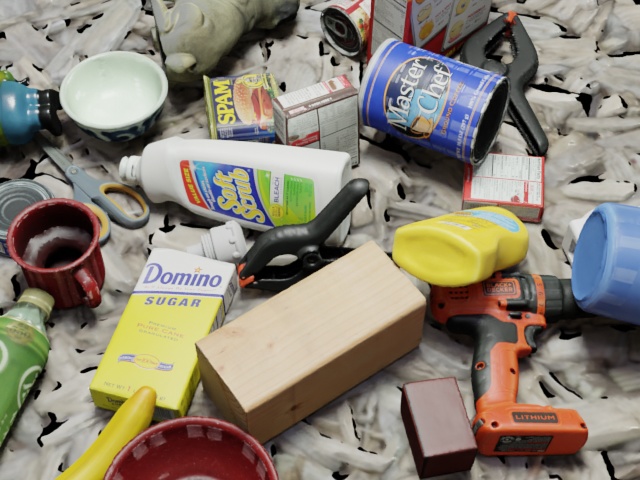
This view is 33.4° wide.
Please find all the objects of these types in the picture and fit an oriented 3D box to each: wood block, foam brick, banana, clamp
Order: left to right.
[{"bbox_3d":[-0.220,0.212,0.966,0.197,0.069,0.037,-36,50,-22],"label":"banana"},{"bbox_3d":[-0.007,0.101,1.032,0.205,0.091,0.090,-30,60,-20],"label":"wood block"},{"bbox_3d":[-0.007,0.001,1.089,0.171,0.120,0.039,-15,30,2],"label":"clamp"},{"bbox_3d":[0.110,0.176,1.001,0.051,0.053,0.078,-10,56,-7],"label":"foam brick"},{"bbox_3d":[0.215,-0.187,1.271,0.165,0.036,0.209,20,60,14],"label":"clamp"}]

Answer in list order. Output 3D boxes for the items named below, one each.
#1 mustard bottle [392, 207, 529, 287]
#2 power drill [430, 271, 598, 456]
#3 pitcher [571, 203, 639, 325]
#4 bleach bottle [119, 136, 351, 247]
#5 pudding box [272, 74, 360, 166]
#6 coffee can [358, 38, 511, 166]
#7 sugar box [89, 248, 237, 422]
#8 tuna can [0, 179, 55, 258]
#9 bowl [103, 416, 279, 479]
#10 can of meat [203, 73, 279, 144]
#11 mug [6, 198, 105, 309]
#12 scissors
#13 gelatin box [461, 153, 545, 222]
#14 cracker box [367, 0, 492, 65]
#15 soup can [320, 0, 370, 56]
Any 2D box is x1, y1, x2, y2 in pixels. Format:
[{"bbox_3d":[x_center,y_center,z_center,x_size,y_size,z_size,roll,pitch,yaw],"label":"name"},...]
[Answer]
[{"bbox_3d":[0.157,0.001,1.081,0.096,0.058,0.191,13,16,30],"label":"mustard bottle"},{"bbox_3d":[0.207,0.115,1.044,0.184,0.057,0.187,-2,52,-3],"label":"power drill"},{"bbox_3d":[0.375,0.031,1.036,0.242,0.149,0.145,11,90,-4],"label":"pitcher"},{"bbox_3d":[-0.094,-0.057,1.153,0.251,0.102,0.068,6,27,13],"label":"bleach bottle"},{"bbox_3d":[-0.003,-0.118,1.176,0.090,0.113,0.039,-22,53,-15],"label":"pudding box"},{"bbox_3d":[0.125,-0.152,1.174,0.140,0.103,0.102,23,57,19],"label":"coffee can"},{"bbox_3d":[-0.153,0.093,1.066,0.093,0.048,0.176,12,57,9],"label":"sugar box"},{"bbox_3d":[-0.326,-0.025,1.158,0.086,0.034,0.086,0,54,0],"label":"tuna can"},{"bbox_3d":[-0.114,0.241,0.953,0.162,0.055,0.162,0,54,0],"label":"bowl"},{"bbox_3d":[-0.088,-0.144,1.230,0.084,0.057,0.102,-6,54,-7],"label":"can of meat"},{"bbox_3d":[-0.259,0.025,1.093,0.093,0.081,0.117,-36,62,-23],"label":"mug"},{"bbox_3d":[-0.282,-0.058,1.192,0.202,0.016,0.096,28,57,19],"label":"scissors"},{"bbox_3d":[0.204,-0.059,1.184,0.089,0.030,0.073,6,53,6],"label":"gelatin box"},{"bbox_3d":[0.134,-0.298,1.241,0.164,0.214,0.072,-39,64,-24],"label":"cracker box"},{"bbox_3d":[0.059,-0.283,1.321,0.069,0.068,0.102,37,62,24],"label":"soup can"}]
